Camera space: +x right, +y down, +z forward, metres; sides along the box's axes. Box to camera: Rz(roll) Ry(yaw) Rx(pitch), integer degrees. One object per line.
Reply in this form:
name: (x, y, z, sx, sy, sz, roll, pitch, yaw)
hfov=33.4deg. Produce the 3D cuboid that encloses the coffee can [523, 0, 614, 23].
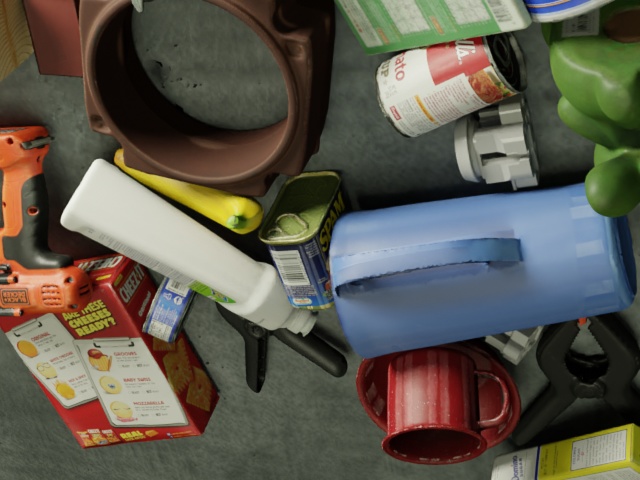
coffee can: (0.157, -0.234, 0.719, 0.103, 0.102, 0.140, -17, 119, 30)

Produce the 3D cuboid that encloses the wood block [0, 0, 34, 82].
wood block: (-0.355, -0.219, 0.922, 0.206, 0.090, 0.091, 21, 130, 3)

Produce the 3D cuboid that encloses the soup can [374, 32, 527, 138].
soup can: (0.103, -0.129, 0.843, 0.102, 0.068, 0.068, -21, 117, 32)

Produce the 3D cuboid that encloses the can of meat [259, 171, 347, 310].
can of meat: (-0.006, 0.001, 0.961, 0.058, 0.102, 0.084, -3, 127, 23)

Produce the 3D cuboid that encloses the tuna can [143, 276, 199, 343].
tuna can: (-0.144, 0.059, 1.065, 0.033, 0.086, 0.086, 24, 131, -2)

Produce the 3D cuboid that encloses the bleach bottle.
bleach bottle: (-0.116, 0.017, 0.999, 0.250, 0.068, 0.103, 31, 169, -11)

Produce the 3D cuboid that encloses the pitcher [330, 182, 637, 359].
pitcher: (0.134, 0.021, 0.902, 0.243, 0.149, 0.145, -10, 123, 22)

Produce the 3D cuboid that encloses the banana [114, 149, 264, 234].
banana: (-0.110, -0.045, 0.968, 0.198, 0.037, 0.069, 26, 177, 43)

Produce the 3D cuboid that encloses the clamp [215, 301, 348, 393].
clamp: (-0.046, 0.085, 1.080, 0.120, 0.039, 0.171, -10, 122, 21)

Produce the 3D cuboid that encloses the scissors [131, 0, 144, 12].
scissors: (-0.168, -0.274, 0.782, 0.096, 0.016, 0.202, 9, 110, 0)

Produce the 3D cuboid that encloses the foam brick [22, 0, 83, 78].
foam brick: (-0.217, -0.186, 0.922, 0.051, 0.053, 0.078, 7, 128, 14)

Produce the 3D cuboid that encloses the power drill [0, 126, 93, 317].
power drill: (-0.318, -0.015, 1.049, 0.185, 0.057, 0.188, -2, 105, 20)

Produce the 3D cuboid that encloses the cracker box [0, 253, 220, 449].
cracker box: (-0.229, 0.122, 1.155, 0.164, 0.072, 0.213, -11, 121, 25)

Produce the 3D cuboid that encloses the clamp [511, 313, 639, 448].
clamp: (0.266, 0.135, 1.009, 0.165, 0.036, 0.210, 5, 132, 14)

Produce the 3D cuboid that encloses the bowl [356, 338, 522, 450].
bowl: (0.120, 0.137, 1.050, 0.162, 0.055, 0.162, 10, 129, 12)

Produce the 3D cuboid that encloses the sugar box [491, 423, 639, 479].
sugar box: (0.263, 0.230, 1.047, 0.093, 0.048, 0.177, 32, 146, -27)

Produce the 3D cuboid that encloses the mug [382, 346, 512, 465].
mug: (0.113, 0.146, 0.955, 0.117, 0.081, 0.093, -11, 146, 21)
